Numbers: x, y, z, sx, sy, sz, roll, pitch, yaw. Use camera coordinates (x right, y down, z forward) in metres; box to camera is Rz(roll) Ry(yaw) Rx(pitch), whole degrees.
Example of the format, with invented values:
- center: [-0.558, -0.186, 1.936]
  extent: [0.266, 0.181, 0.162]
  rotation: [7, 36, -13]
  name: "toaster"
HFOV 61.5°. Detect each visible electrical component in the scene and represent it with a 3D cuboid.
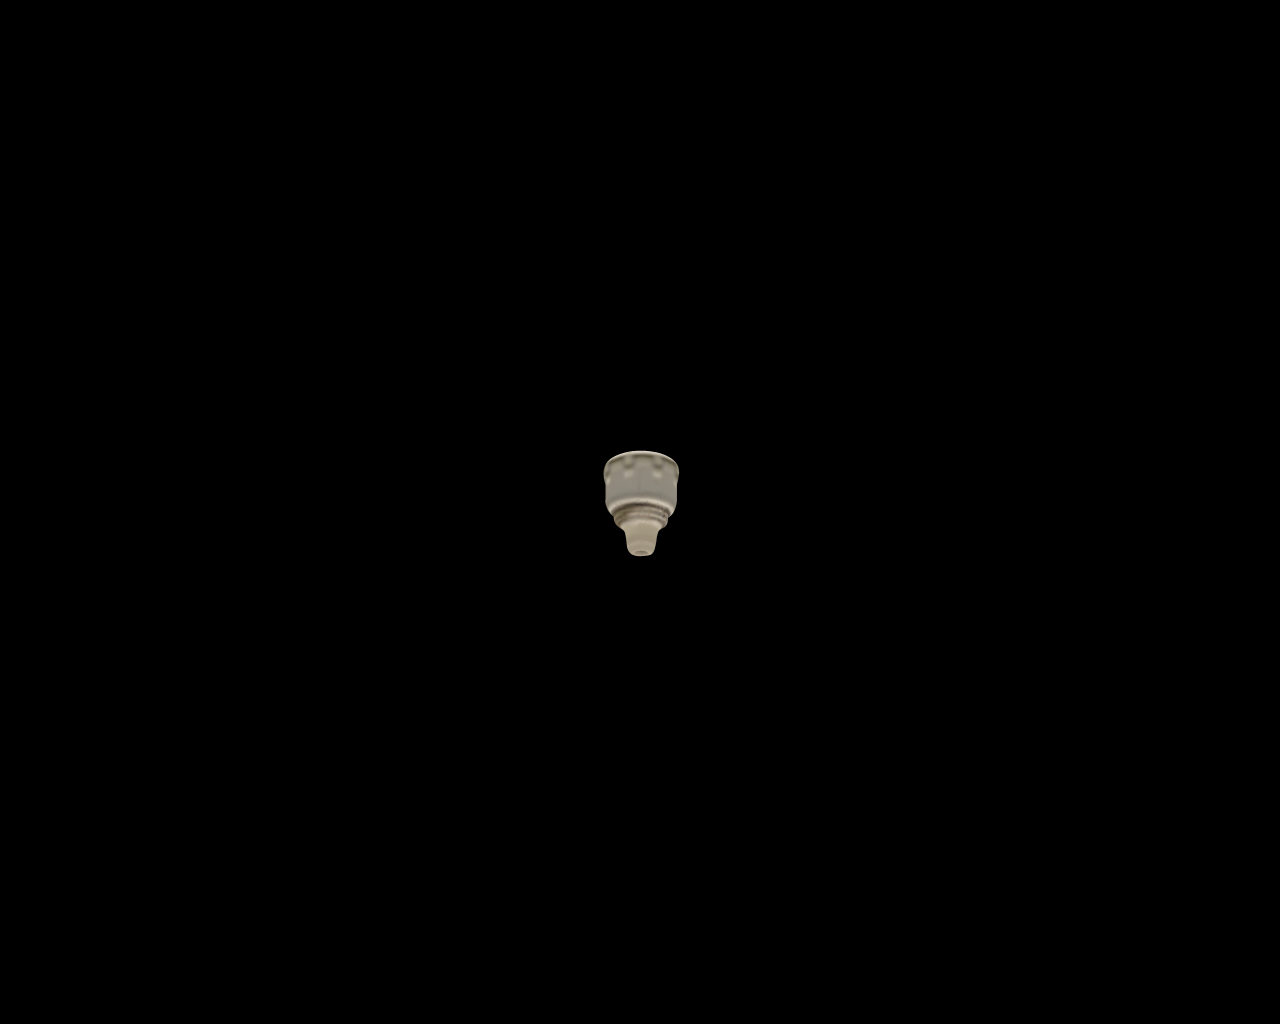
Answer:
- center: [0.001, -0.003, 0.650]
  extent: [0.048, 0.062, 0.048]
  rotation: [0, -22, 0]
  name: "electrical component"
